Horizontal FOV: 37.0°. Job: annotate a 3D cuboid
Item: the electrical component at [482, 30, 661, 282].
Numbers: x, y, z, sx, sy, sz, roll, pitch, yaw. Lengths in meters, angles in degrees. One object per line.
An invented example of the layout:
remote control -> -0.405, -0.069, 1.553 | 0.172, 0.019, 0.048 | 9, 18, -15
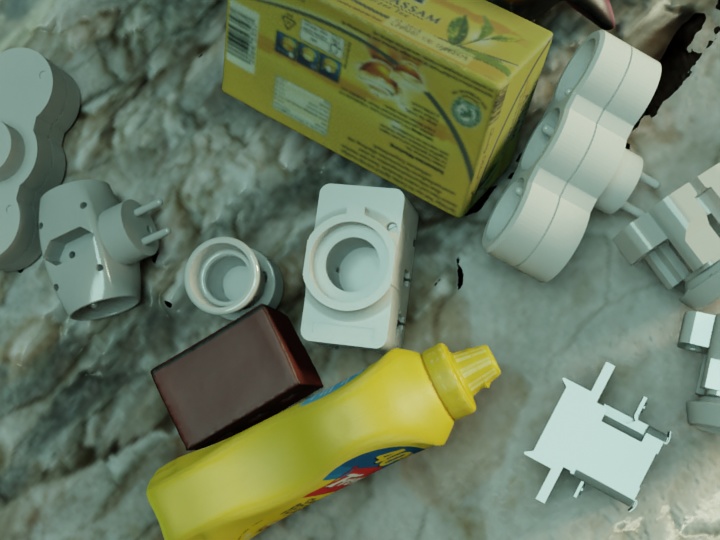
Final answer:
electrical component -> 0.131, -0.055, 0.597 | 0.074, 0.052, 0.138 | 27, 88, -9

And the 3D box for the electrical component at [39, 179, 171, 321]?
electrical component -> -0.150, -0.018, 0.654 | 0.079, 0.043, 0.077 | -22, 76, 19

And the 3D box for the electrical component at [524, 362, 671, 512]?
electrical component -> 0.127, 0.093, 0.576 | 0.064, 0.042, 0.081 | 28, 88, 15

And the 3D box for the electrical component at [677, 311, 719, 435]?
electrical component -> 0.202, 0.058, 0.557 | 0.078, 0.058, 0.057 | 13, 81, 15

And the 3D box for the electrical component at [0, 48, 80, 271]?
electrical component -> -0.224, -0.072, 0.668 | 0.052, 0.074, 0.138 | 10, 83, 14

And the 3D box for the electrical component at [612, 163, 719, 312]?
electrical component -> 0.183, -0.015, 0.572 | 0.078, 0.058, 0.057 | -31, 79, -17

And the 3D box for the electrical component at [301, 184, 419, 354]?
electrical component -> 0.000, 0.000, 0.614 | 0.050, 0.056, 0.089 | 6, 82, 14

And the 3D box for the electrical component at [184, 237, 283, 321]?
electrical component -> -0.072, 0.007, 0.629 | 0.045, 0.055, 0.045 | -2, 80, 12
